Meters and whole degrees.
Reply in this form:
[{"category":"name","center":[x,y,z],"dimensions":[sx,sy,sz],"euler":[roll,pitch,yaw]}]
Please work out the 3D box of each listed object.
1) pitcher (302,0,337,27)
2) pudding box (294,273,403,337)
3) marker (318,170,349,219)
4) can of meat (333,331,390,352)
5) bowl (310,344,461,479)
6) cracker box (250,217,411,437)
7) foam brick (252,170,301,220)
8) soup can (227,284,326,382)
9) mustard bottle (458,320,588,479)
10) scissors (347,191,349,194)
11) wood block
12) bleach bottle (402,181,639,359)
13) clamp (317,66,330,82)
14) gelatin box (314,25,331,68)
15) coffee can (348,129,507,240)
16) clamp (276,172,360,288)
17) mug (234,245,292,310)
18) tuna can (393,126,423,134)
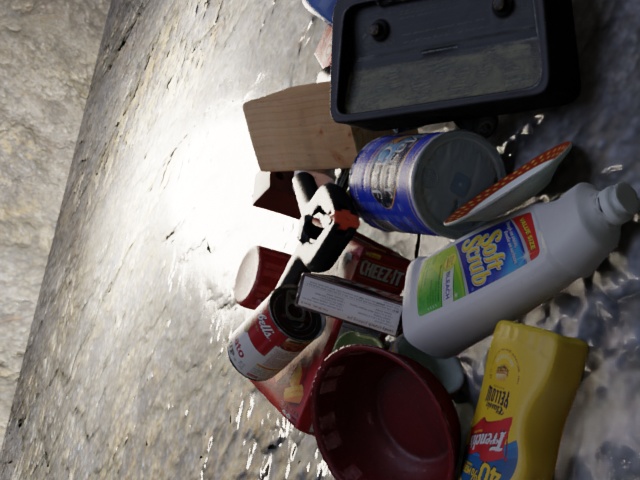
[{"category":"pitcher","center":[0.087,-0.341,1.203],"dimensions":[0.145,0.149,0.243],"euler":[43,105,39]},{"category":"pudding box","center":[0.043,0.064,1.058],"dimensions":[0.090,0.114,0.039],"euler":[12,-89,-69]},{"category":"marker","center":[0.027,-0.068,1.294],"dimensions":[0.020,0.020,0.121],"euler":[-15,48,63]},{"category":"can of meat","center":[0.039,0.145,1.067],"dimensions":[0.084,0.057,0.102],"euler":[50,-129,-72]},{"category":"bowl","center":[0.067,0.160,0.930],"dimensions":[0.162,0.055,0.162],"euler":[17,115,40]},{"category":"cracker box","center":[0.006,0.096,1.203],"dimensions":[0.164,0.072,0.214],"euler":[32,103,65]},{"category":"foam brick","center":[-0.043,-0.067,1.411],"dimensions":[0.051,0.078,0.053],"euler":[-45,36,50]},{"category":"soup can","center":[-0.048,0.101,1.144],"dimensions":[0.102,0.068,0.068],"euler":[-46,35,44]},{"category":"mustard bottle","center":[0.153,0.164,0.854],"dimensions":[0.096,0.058,0.191],"euler":[10,84,68]},{"category":"scissors","center":[0.017,0.021,1.298],"dimensions":[0.096,0.016,0.201],"euler":[-29,49,57]},{"category":"wood block","center":[0.008,-0.136,1.246],"dimensions":[0.206,0.090,0.090],"euler":[3,112,55]},{"category":"bleach bottle","center":[0.170,0.014,0.914],"dimensions":[0.251,0.068,0.102],"euler":[-39,32,47]},{"category":"clamp","center":[0.025,-0.194,1.352],"dimensions":[0.172,0.039,0.120],"euler":[-150,56,-68]},{"category":"gelatin box","center":[0.029,-0.274,1.448],"dimensions":[0.089,0.030,0.073],"euler":[-62,26,23]},{"category":"coffee can","center":[0.103,-0.055,1.053],"dimensions":[0.140,0.102,0.103],"euler":[8,82,66]},{"category":"clamp","center":[-0.008,0.001,1.142],"dimensions":[0.210,0.036,0.164],"euler":[179,103,-73]},{"category":"mug","center":[-0.056,0.063,1.348],"dimensions":[0.093,0.081,0.117],"euler":[-52,31,39]},{"category":"tuna can","center":[0.085,-0.156,1.116],"dimensions":[0.086,0.033,0.086],"euler":[166,90,-87]}]
